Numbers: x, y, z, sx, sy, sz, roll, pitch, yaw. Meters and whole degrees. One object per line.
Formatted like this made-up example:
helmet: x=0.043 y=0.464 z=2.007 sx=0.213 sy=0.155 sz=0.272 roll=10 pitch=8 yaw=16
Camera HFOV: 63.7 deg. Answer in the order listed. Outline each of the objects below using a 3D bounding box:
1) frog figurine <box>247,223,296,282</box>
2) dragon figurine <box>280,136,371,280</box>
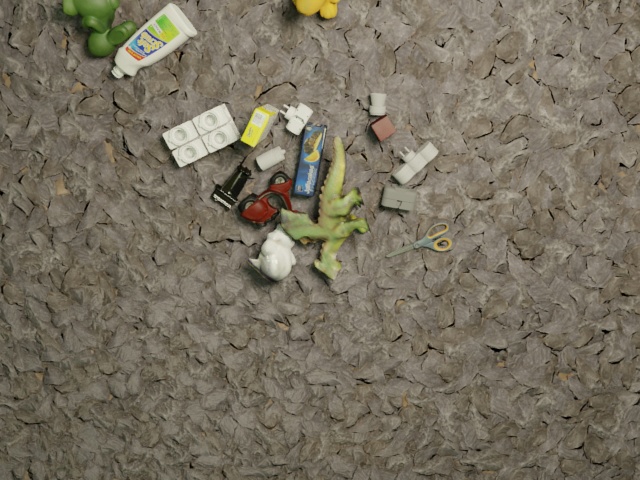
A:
frog figurine: x=-0.117 y=0.038 z=1.504 sx=0.159 sy=0.125 sz=0.135 roll=-48 pitch=132 yaw=6
dragon figurine: x=0.004 y=-0.072 z=1.436 sx=0.242 sy=0.124 sz=0.403 roll=-17 pitch=113 yaw=4
